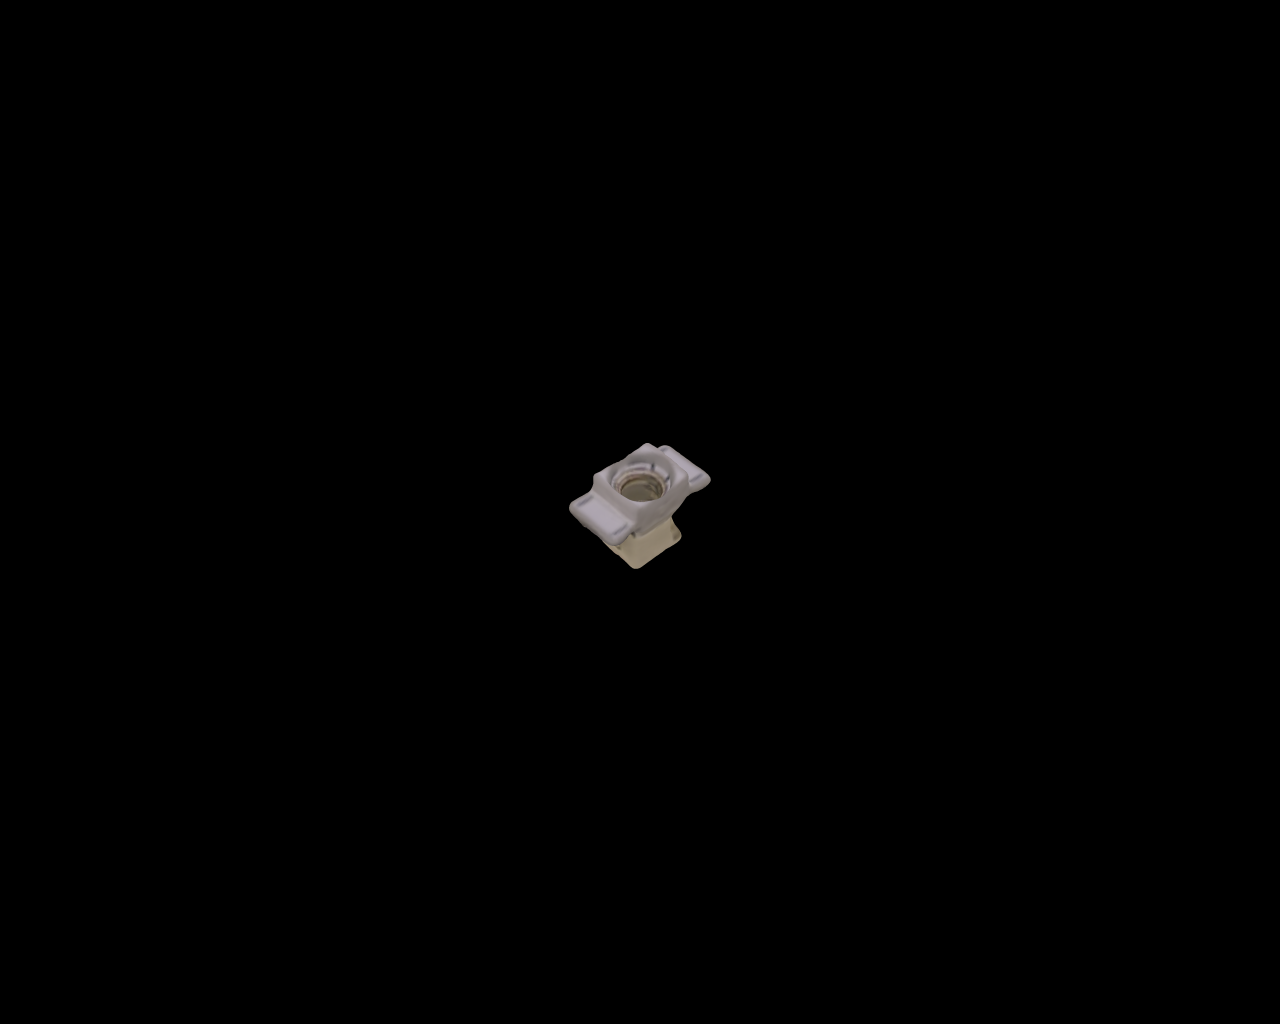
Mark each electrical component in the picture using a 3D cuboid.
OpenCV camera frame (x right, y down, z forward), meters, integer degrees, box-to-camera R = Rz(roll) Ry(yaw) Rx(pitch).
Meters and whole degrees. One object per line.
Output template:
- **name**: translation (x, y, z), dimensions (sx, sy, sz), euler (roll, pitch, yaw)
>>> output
- **electrical component**: translation (0.001, -0.003, 0.650), dimensions (0.081, 0.063, 0.042), euler (-32, 54, -27)
